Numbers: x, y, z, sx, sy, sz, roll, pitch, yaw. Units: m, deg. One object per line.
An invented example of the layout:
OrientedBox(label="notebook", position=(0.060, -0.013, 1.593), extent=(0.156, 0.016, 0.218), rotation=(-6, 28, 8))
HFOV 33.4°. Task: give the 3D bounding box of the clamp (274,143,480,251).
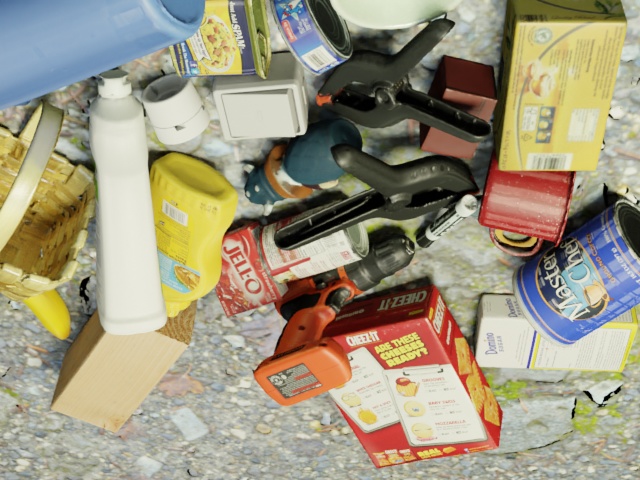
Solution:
OrientedBox(label="clamp", position=(0.062, -0.042, 1.051), extent=(0.209, 0.036, 0.165), rotation=(-4, 152, -35))

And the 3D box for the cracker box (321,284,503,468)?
OrientedBox(label="cracker box", position=(0.100, 0.164, 1.257), extent=(0.164, 0.072, 0.213), rotation=(-15, 121, 26))

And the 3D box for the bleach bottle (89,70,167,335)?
OrientedBox(label="bleach bottle", position=(-0.193, -0.039, 1.047), extent=(0.068, 0.103, 0.251), rotation=(-7, 117, -15))

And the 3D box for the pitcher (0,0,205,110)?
OrientedBox(label="pitcher", position=(-0.227, -0.195, 0.883), extent=(0.243, 0.149, 0.145), rotation=(-12, 99, 25))

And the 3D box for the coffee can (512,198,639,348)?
OrientedBox(label="coffee can", position=(0.289, 0.037, 1.127), extent=(0.102, 0.103, 0.141), rotation=(32, 128, -26))

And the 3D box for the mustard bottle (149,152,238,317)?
OrientedBox(label="mustard bottle", position=(-0.146, 0.008, 1.130), extent=(0.096, 0.058, 0.192), rotation=(31, 130, 18))

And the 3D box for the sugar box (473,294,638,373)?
OrientedBox(label="sugar box", position=(0.271, 0.109, 1.242), extent=(0.176, 0.048, 0.093), rotation=(4, 136, 4))

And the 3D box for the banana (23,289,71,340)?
OrientedBox(label="banana", position=(-0.351, 0.051, 1.232), extent=(0.070, 0.037, 0.197), rotation=(-17, 133, 42))

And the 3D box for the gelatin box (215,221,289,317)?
OrientedBox(label="gelatin box", position=(-0.085, 0.032, 1.171), extent=(0.073, 0.030, 0.089), rotation=(-19, 100, 25))

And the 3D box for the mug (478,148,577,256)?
OrientedBox(label="mug", position=(0.202, -0.037, 1.063), extent=(0.081, 0.093, 0.117), rotation=(12, 124, 7))

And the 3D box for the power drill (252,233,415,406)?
OrientedBox(label="power drill", position=(0.013, 0.080, 1.131), extent=(0.185, 0.187, 0.057), rotation=(-28, 113, 31))

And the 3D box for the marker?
OrientedBox(label="marker", position=(0.130, -0.017, 1.113), extent=(0.020, 0.020, 0.121), rotation=(17, 156, -13))

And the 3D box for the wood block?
OrientedBox(label="wood block", position=(-0.232, 0.129, 1.262), extent=(0.090, 0.090, 0.206), rotation=(24, 132, -20))

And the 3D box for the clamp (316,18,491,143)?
OrientedBox(label="clamp", position=(0.068, -0.146, 0.964), extent=(0.172, 0.039, 0.120), rotation=(8, 126, 31))

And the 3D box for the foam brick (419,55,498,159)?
OrientedBox(label="foam brick", position=(0.130, -0.125, 1.013), extent=(0.053, 0.051, 0.078), rotation=(11, 134, -9))

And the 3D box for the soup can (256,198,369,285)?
OrientedBox(label="soup can", position=(-0.007, 0.001, 1.135), extent=(0.102, 0.068, 0.068), rotation=(-18, 131, 20))

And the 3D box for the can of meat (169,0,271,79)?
OrientedBox(label="can of meat", position=(-0.092, -0.194, 0.954), extent=(0.084, 0.057, 0.102), rotation=(-1, 134, 8))

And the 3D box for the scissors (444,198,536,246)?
OrientedBox(label="scissors", position=(0.157, -0.024, 1.137), extent=(0.202, 0.016, 0.096), rotation=(-1, 135, 5))

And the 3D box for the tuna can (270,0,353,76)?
OrientedBox(label="tuna can", position=(-0.006, -0.189, 0.932), extent=(0.034, 0.086, 0.086), rotation=(-24, 129, 23))
